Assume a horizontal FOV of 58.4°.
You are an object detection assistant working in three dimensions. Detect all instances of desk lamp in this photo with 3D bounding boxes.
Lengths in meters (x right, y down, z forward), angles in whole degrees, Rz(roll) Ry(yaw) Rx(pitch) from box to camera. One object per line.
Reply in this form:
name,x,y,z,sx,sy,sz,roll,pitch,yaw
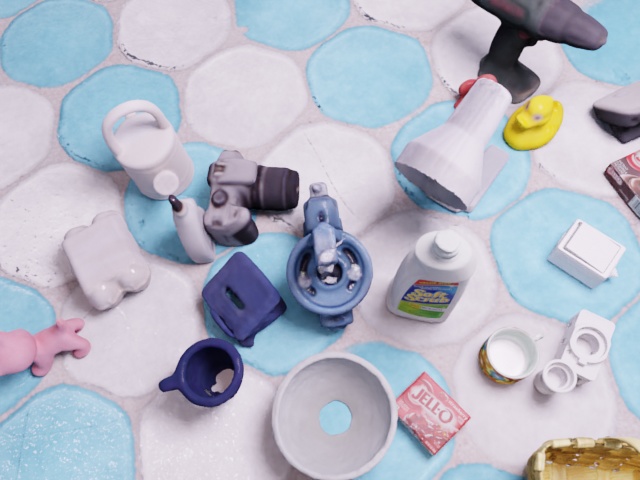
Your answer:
desk lamp,0.203,-0.124,0.840,0.117,0.214,0.203,33,74,16

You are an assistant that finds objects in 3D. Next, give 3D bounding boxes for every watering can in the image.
watering can,-0.264,-0.143,0.890,0.172,0.194,0.101,35,75,16

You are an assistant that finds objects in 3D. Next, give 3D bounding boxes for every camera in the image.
camera,-0.104,-0.072,0.901,0.136,0.101,0.143,3,69,5

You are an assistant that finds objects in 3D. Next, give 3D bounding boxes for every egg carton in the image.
egg carton,-0.333,0.030,0.893,0.107,0.069,0.150,-32,70,-8

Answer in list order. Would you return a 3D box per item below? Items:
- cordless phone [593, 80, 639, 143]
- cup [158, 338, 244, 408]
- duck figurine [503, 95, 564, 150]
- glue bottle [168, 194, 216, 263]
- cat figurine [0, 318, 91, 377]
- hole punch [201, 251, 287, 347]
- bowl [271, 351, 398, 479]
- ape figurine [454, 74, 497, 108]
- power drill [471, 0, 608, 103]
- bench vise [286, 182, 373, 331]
cordless phone,0.524,-0.247,0.882,0.147,0.185,0.094,-27,69,-7
cup,-0.157,0.195,0.802,0.118,0.095,0.091,-17,68,-3
duck figurine,0.354,-0.202,0.929,0.104,0.086,0.077,-31,69,-8
glue bottle,-0.193,-0.026,0.850,0.037,0.173,0.078,-8,68,1
cat figurine,-0.415,0.151,0.825,0.128,0.118,0.067,-29,69,-7
hole punch,-0.114,0.088,0.844,0.101,0.091,0.108,-40,71,-11
bowl,0.021,0.241,0.783,0.167,0.075,0.167,-1,68,4
ape figurine,0.268,-0.241,0.947,0.076,0.092,0.078,-8,68,1
power drill,0.328,-0.319,0.911,0.076,0.208,0.229,-41,71,-12
bench vise,-0.004,0.008,0.799,0.121,0.220,0.207,-25,69,-6
